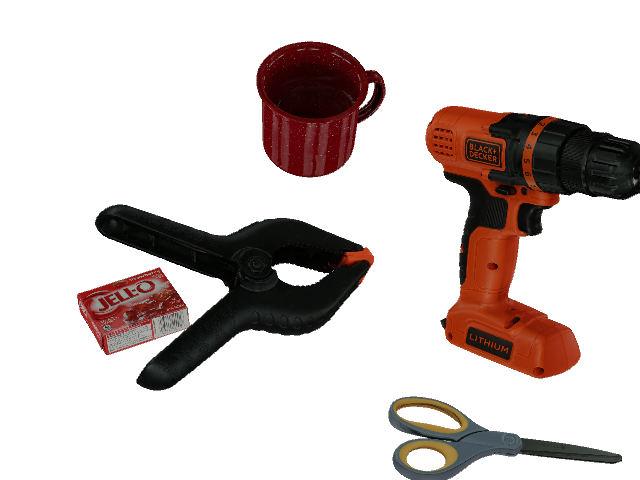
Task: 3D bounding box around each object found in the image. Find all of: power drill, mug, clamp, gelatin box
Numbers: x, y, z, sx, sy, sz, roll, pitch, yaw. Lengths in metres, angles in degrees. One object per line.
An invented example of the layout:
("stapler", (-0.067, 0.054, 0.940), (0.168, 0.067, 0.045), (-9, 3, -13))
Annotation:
("power drill", (0.154, 0.000, 0.776), (0.057, 0.188, 0.185), (-15, 23, -37))
("mug", (0.002, -0.113, 0.915), (0.117, 0.093, 0.081), (-22, -31, -18))
("clamp", (-0.052, 0.017, 0.652), (0.171, 0.120, 0.039), (-14, -21, -32))
("gelatin box", (-0.182, 0.067, 1.035), (0.089, 0.030, 0.073), (-18, 38, -23))

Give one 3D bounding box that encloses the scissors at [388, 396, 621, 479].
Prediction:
("scissors", (0.149, 0.186, 0.910), (0.202, 0.016, 0.096), (17, 42, 15))
